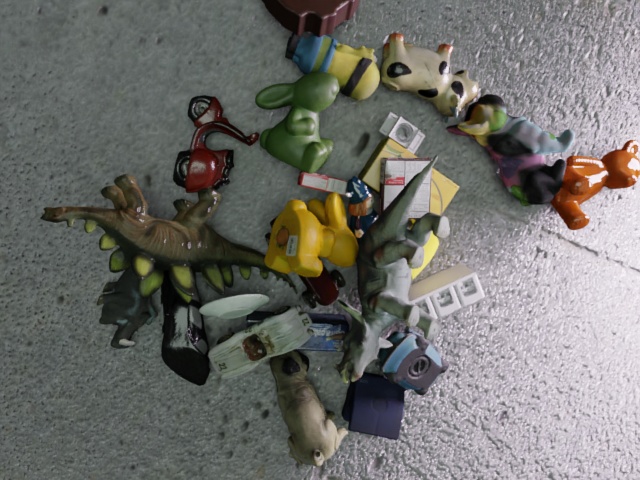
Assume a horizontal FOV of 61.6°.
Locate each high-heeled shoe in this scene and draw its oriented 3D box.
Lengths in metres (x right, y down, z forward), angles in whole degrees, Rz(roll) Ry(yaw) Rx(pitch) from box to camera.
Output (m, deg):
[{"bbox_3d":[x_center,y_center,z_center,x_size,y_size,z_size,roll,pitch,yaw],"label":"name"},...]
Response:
[{"bbox_3d":[-0.258,0.160,1.051,0.086,0.145,0.248,-4,128,3],"label":"high-heeled shoe"}]

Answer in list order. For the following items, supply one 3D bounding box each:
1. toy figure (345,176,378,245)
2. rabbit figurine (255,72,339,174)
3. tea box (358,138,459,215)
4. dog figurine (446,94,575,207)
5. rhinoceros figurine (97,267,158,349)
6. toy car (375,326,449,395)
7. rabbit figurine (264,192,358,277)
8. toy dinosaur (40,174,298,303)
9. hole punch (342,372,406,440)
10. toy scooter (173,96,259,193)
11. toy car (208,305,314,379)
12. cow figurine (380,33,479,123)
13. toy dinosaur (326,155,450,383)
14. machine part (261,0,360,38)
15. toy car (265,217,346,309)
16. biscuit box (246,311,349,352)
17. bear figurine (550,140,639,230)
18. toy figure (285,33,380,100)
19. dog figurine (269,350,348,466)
[{"bbox_3d":[0.081,-0.055,1.015,0.058,0.064,0.154,-9,133,3],"label":"toy figure"},{"bbox_3d":[-0.031,-0.229,0.980,0.159,0.121,0.170,28,110,11],"label":"rabbit figurine"},{"bbox_3d":[0.168,-0.111,1.040,0.169,0.068,0.098,31,94,-10],"label":"tea box"},{"bbox_3d":[0.353,-0.173,1.035,0.219,0.108,0.191,12,100,-3],"label":"dog figurine"},{"bbox_3d":[-0.358,0.112,1.019,0.112,0.073,0.190,23,93,-20],"label":"rhinoceros figurine"},{"bbox_3d":[0.176,0.232,1.072,0.161,0.103,0.109,36,94,-35],"label":"toy car"},{"bbox_3d":[-0.002,-0.003,0.990,0.173,0.122,0.162,15,73,-35],"label":"rabbit figurine"},{"bbox_3d":[-0.240,0.009,0.961,0.471,0.105,0.198,10,70,-31],"label":"toy dinosaur"},{"bbox_3d":[0.111,0.336,1.092,0.142,0.092,0.115,13,93,-4],"label":"hole punch"},{"bbox_3d":[-0.189,-0.167,0.992,0.135,0.075,0.183,14,92,-10],"label":"toy scooter"},{"bbox_3d":[-0.109,0.188,0.996,0.202,0.056,0.073,-26,102,1],"label":"toy car"},{"bbox_3d":[0.207,-0.299,1.009,0.195,0.085,0.127,11,91,-10],"label":"cow figurine"},{"bbox_3d":[0.118,0.051,0.959,0.131,0.192,0.404,4,96,-49],"label":"toy dinosaur"},{"bbox_3d":[-0.016,-0.446,0.945,0.179,0.056,0.179,2,73,-6],"label":"machine part"},{"bbox_3d":[-0.030,0.039,1.048,0.089,0.053,0.202,-36,100,-16],"label":"toy car"},{"bbox_3d":[-0.045,0.180,1.063,0.203,0.063,0.059,3,99,-6],"label":"biscuit box"},{"bbox_3d":[0.556,-0.113,1.056,0.196,0.132,0.120,-11,125,0],"label":"bear figurine"},{"bbox_3d":[0.024,-0.321,0.988,0.180,0.082,0.089,17,97,-11],"label":"toy figure"},{"bbox_3d":[-0.040,0.315,1.033,0.121,0.172,0.190,-26,108,-13],"label":"dog figurine"}]
